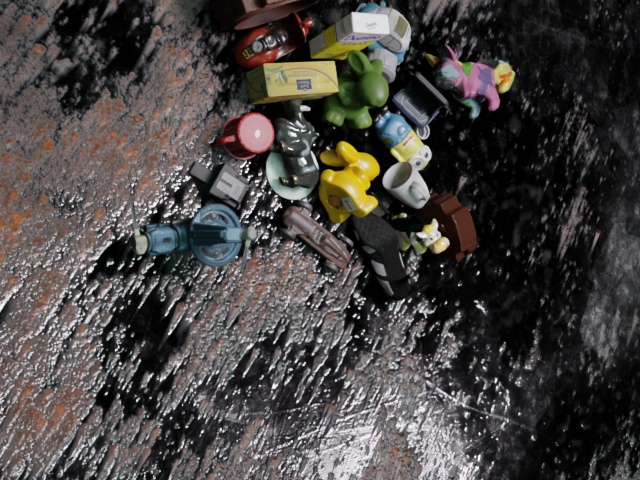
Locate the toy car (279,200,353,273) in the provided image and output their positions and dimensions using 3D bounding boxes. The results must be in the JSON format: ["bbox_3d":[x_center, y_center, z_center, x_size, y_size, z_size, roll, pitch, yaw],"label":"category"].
[{"bbox_3d":[-0.002,-0.004,1.207,0.202,0.053,0.089,40,70,-23],"label":"toy car"}]

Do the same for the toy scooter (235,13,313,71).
[{"bbox_3d":[-0.084,-0.410,1.097,0.184,0.135,0.075,-34,109,-23],"label":"toy scooter"}]

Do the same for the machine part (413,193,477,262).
[{"bbox_3d":[0.302,-0.030,1.312,0.056,0.179,0.179,-27,105,-23],"label":"machine part"}]

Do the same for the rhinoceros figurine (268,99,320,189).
[{"bbox_3d":[-0.047,-0.200,1.136,0.112,0.073,0.190,-17,100,-26],"label":"rhinoceros figurine"}]

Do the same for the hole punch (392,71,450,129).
[{"bbox_3d":[0.241,-0.334,1.295,0.142,0.116,0.092,41,108,1],"label":"hole punch"}]

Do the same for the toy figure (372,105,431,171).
[{"bbox_3d":[0.196,-0.241,1.291,0.082,0.089,0.180,-40,105,22],"label":"toy figure"}]

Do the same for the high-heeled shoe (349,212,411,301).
[{"bbox_3d":[0.137,0.034,1.296,0.086,0.145,0.249,-31,78,-21],"label":"high-heeled shoe"}]

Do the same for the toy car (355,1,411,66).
[{"bbox_3d":[0.154,-0.480,1.247,0.161,0.103,0.109,28,80,-25],"label":"toy car"}]

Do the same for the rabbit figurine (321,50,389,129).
[{"bbox_3d":[0.097,-0.326,1.180,0.121,0.170,0.159,11,87,-30],"label":"rabbit figurine"}]

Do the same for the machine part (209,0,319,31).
[{"bbox_3d":[-0.100,-0.480,1.046,0.201,0.201,0.087,-29,108,-26],"label":"machine part"}]

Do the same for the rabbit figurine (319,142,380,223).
[{"bbox_3d":[0.067,-0.143,1.222,0.162,0.122,0.173,51,54,-12],"label":"rabbit figurine"}]

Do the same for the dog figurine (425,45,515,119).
[{"bbox_3d":[0.376,-0.427,1.372,0.219,0.108,0.191,37,76,-23],"label":"dog figurine"}]

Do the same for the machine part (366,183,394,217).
[{"bbox_3d":[0.153,-0.113,1.298,0.084,0.039,0.139,47,72,-17],"label":"machine part"}]

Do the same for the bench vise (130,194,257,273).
[{"bbox_3d":[-0.218,-0.009,0.990,0.223,0.241,0.128,8,85,-45],"label":"bench vise"}]

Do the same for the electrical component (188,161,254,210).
[{"bbox_3d":[-0.203,-0.119,1.092,0.119,0.048,0.075,37,74,-27],"label":"electrical component"}]

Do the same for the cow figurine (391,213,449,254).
[{"bbox_3d":[0.236,-0.021,1.273,0.068,0.167,0.098,-36,110,-18],"label":"cow figurine"}]

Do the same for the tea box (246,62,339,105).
[{"bbox_3d":[-0.058,-0.332,1.136,0.169,0.098,0.068,-12,98,-30],"label":"tea box"}]

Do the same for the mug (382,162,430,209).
[{"bbox_3d":[0.216,-0.119,1.255,0.107,0.110,0.081,39,81,-40],"label":"mug"}]
